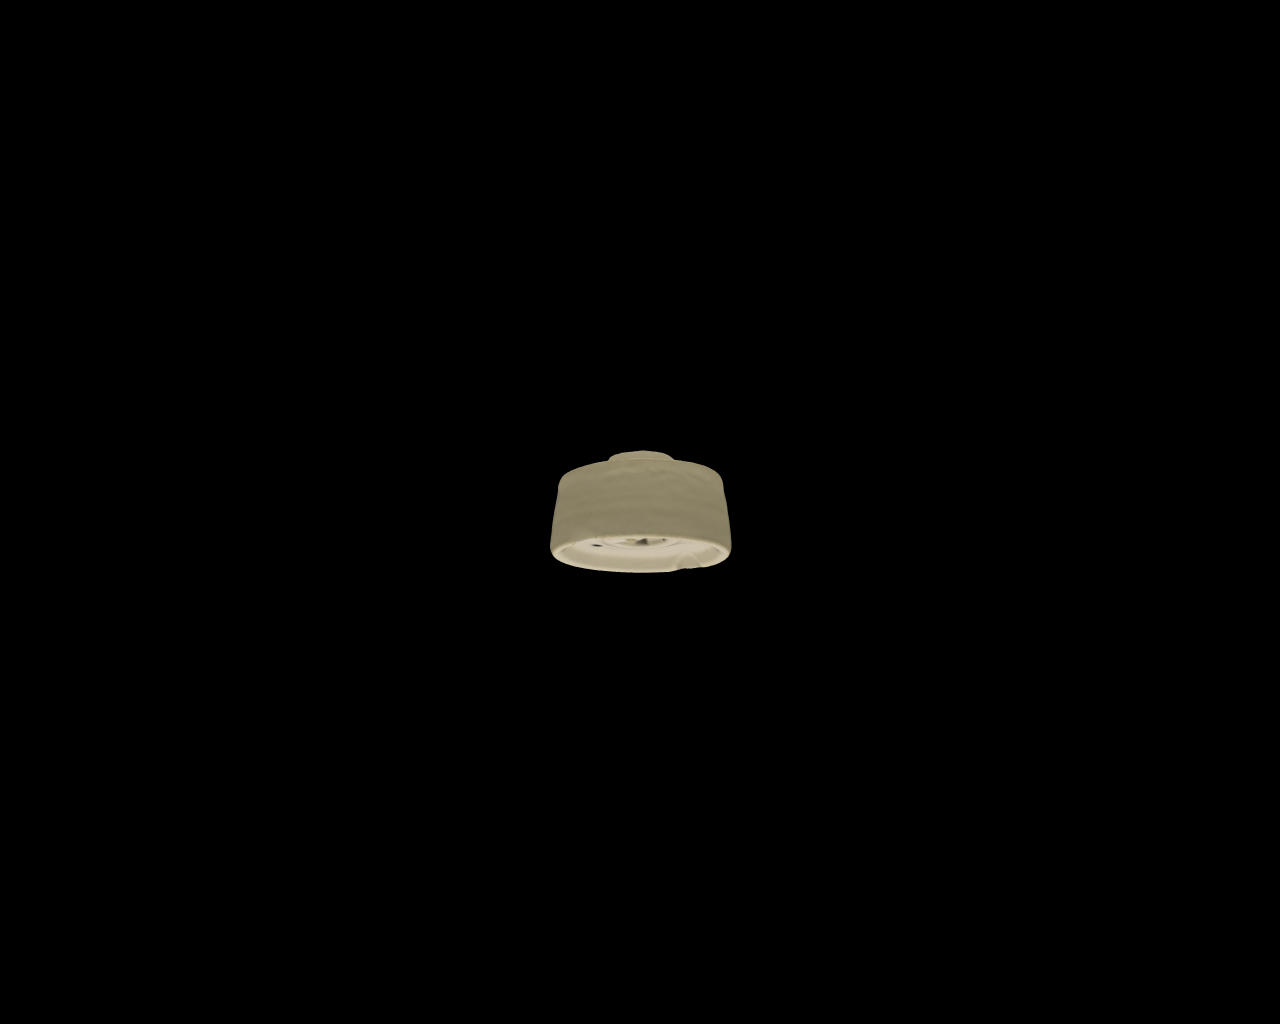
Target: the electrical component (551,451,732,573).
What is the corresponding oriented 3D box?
[{"bbox_3d":[0.001,-0.003,0.650,0.108,0.060,0.108,0,-14,0],"label":"electrical component"}]
